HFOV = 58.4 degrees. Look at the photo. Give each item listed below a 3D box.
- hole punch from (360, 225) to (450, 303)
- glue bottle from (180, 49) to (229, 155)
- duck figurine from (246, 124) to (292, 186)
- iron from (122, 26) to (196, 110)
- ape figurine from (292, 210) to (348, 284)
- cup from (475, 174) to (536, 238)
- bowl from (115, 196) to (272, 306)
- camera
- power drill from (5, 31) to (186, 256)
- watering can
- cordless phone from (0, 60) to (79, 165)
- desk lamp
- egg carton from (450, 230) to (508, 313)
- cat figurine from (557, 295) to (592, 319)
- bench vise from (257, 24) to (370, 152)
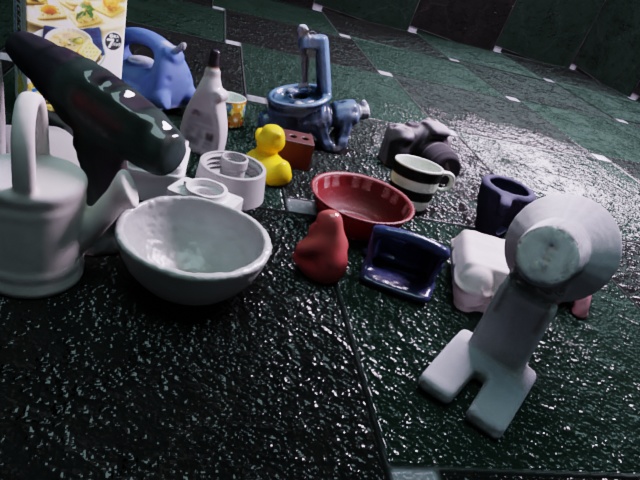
[{"bbox_3d":[0.112,0.013,0.757,0.108,0.091,0.101,19,29,5],"label":"hole punch"},{"bbox_3d":[-0.182,-0.224,0.933,0.078,0.173,0.037,22,30,10],"label":"glue bottle"},{"bbox_3d":[-0.080,-0.145,0.938,0.078,0.086,0.104,-6,36,-34],"label":"duck figurine"},{"bbox_3d":[-0.344,-0.338,1.082,0.257,0.141,0.119,29,32,22],"label":"iron"},{"bbox_3d":[0.007,0.003,0.721,0.078,0.092,0.076,-1,33,-27],"label":"ape figurine"},{"bbox_3d":[0.295,-0.045,0.946,0.091,0.095,0.118,22,29,10],"label":"cup"},{"bbox_3d":[-0.141,0.021,0.632,0.167,0.075,0.167,12,29,-7],"label":"bowl"},{"bbox_3d":[0.209,-0.176,1.124,0.143,0.101,0.136,4,31,-21],"label":"camera"},{"bbox_3d":[-0.260,-0.098,0.640,0.229,0.208,0.076,24,30,14],"label":"power drill"},{"bbox_3d":[-0.273,-0.049,0.562,0.173,0.194,0.100,-7,36,-35],"label":"watering can"},{"bbox_3d":[-0.354,-0.127,0.667,0.148,0.185,0.093,-14,41,-43],"label":"cordless phone"},{"bbox_3d":[0.220,0.062,0.600,0.117,0.213,0.204,30,32,23],"label":"desk lamp"},{"bbox_3d":[0.229,0.046,0.782,0.107,0.069,0.150,16,29,0],"label":"egg carton"},{"bbox_3d":[0.384,0.033,0.834,0.067,0.118,0.128,24,30,14],"label":"cat figurine"},{"bbox_3d":[-0.004,-0.288,1.087,0.208,0.220,0.121,-6,36,-34],"label":"bench vise"}]
